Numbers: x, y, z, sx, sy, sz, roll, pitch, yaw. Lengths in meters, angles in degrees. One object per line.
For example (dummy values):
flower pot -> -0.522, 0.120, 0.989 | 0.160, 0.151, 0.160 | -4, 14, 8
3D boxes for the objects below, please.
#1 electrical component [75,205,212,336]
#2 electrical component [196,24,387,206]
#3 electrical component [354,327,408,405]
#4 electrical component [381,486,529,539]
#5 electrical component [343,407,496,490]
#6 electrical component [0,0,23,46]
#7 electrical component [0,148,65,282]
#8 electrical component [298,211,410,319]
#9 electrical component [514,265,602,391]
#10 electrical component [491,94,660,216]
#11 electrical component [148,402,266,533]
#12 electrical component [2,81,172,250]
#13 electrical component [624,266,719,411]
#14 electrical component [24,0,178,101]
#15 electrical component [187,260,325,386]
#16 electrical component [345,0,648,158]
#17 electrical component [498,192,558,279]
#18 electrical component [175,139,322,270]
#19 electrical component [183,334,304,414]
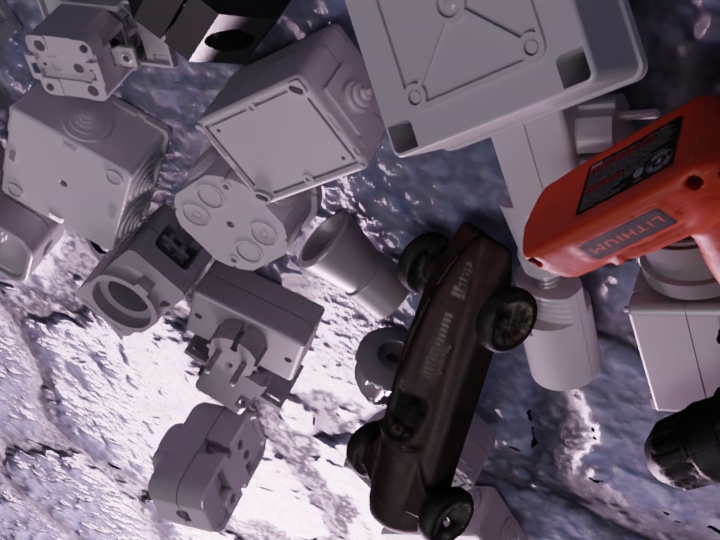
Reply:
electrical component -> -0.151, 0.005, 0.743 | 0.050, 0.055, 0.089 | 43, 138, -16
electrical component -> -0.027, -0.086, 0.574 | 0.096, 0.061, 0.061 | -16, 124, 40
electrical component -> 0.017, 0.071, 0.728 | 0.048, 0.048, 0.062 | 25, 147, 4
electrical component -> 0.079, 0.211, 0.834 | 0.100, 0.048, 0.099 | -9, 128, 35
electrical component -> 0.047, 0.120, 0.746 | 0.062, 0.061, 0.096 | 45, 134, -9
electrical component -> -0.285, -0.178, 0.623 | 0.089, 0.061, 0.150 | -6, 129, 34
electrical component -> -0.255, -0.045, 0.747 | 0.095, 0.059, 0.053 | 31, 140, -3
electrical component -> 0.000, 0.000, 0.666 | 0.065, 0.044, 0.044 | 40, 139, -21
electrical component -> 0.114, 0.027, 0.627 | 0.043, 0.043, 0.081 | 3, 133, 27
electrical component -> 0.110, -0.066, 0.528 | 0.077, 0.047, 0.065 | 0, 132, 29
electrical component -> -0.123, 0.154, 0.853 | 0.059, 0.095, 0.053 | 8, 136, 23
electrical component -> -0.177, -0.069, 0.686 | 0.100, 0.048, 0.099 | 29, 140, -1
electrical component -> 0.187, 0.033, 0.578 | 0.061, 0.061, 0.096 | -1, 132, 30
electrical component -> -0.148, -0.128, 0.597 | 0.081, 0.063, 0.042 | 10, 136, 21
electrical component -> -0.079, 0.046, 0.730 | 0.083, 0.075, 0.047 | 26, 140, 3
electrical component -> 0.054, -0.116, 0.467 | 0.109, 0.056, 0.108 | -17, 91, 40
electrical component -> 0.100, -0.025, 0.585 | 0.040, 0.040, 0.046 | -9, 122, 36
electrical component -> -0.068, -0.043, 0.649 | 0.080, 0.051, 0.080 | 15, 138, 14
electrical component -> -0.088, 0.071, 0.788 | 0.081, 0.042, 0.063 | 33, 143, -4
